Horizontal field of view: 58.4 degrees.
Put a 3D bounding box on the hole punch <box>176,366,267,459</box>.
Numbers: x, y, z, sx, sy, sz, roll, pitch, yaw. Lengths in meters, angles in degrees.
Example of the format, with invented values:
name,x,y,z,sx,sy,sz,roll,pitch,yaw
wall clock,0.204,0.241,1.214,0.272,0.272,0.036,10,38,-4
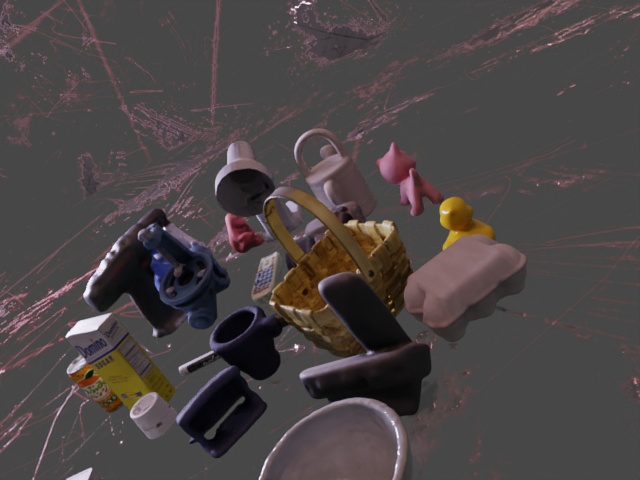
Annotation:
name,x,y,z,sx,sy,sz,roll,pitch,yaw
hole punch,-0.147,0.223,0.778,0.109,0.091,0.100,-44,26,-23

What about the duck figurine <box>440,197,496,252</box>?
name,x,y,z,sx,sy,sz,roll,pitch,yaw
duck figurine,0.201,-0.019,0.817,0.077,0.086,0.104,-23,26,21

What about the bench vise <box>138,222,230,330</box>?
name,x,y,z,sx,sy,sz,roll,pitch,yaw
bench vise,-0.273,0.048,1.108,0.121,0.220,0.207,-35,24,-5

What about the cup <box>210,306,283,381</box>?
name,x,y,z,sx,sy,sz,roll,pitch,yaw
cup,-0.088,0.154,0.833,0.117,0.095,0.092,-18,28,30

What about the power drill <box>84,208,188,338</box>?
name,x,y,z,sx,sy,sz,roll,pitch,yaw
power drill,-0.343,0.080,1.147,0.075,0.209,0.230,-3,37,48

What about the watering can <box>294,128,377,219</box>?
name,x,y,z,sx,sy,sz,roll,pitch,yaw
watering can,0.021,-0.130,1.117,0.101,0.194,0.172,-34,24,-3

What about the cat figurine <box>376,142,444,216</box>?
name,x,y,z,sx,sy,sz,roll,pitch,yaw
cat figurine,0.152,-0.118,1.026,0.067,0.118,0.127,-34,24,-1

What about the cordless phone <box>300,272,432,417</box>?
name,x,y,z,sx,sy,sz,roll,pitch,yaw
cordless phone,0.030,0.114,0.650,0.147,0.185,0.094,-22,26,24

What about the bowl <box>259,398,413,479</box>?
name,x,y,z,sx,sy,sz,roll,pitch,yaw
bowl,0.024,0.241,0.554,0.167,0.075,0.167,-27,25,14

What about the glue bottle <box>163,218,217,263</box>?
name,x,y,z,sx,sy,sz,roll,pitch,yaw
glue bottle,-0.304,0.013,1.272,0.078,0.173,0.037,-36,24,-6

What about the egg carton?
name,x,y,z,sx,sy,sz,roll,pitch,yaw
egg carton,0.181,0.056,0.720,0.150,0.069,0.107,-37,24,-8

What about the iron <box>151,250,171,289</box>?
name,x,y,z,sx,sy,sz,roll,pitch,yaw
iron,-0.386,0.054,1.334,0.119,0.142,0.257,-37,24,-9

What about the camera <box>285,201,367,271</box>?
name,x,y,z,sx,sy,sz,roll,pitch,yaw
camera,0.009,0.004,0.993,0.136,0.101,0.143,-22,26,23

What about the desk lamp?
name,x,y,z,sx,sy,sz,roll,pitch,yaw
desk lamp,-0.132,-0.102,1.228,0.118,0.214,0.203,-28,24,11

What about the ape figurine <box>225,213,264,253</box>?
name,x,y,z,sx,sy,sz,roll,pitch,yaw
ape figurine,-0.178,-0.022,1.284,0.076,0.092,0.078,-25,25,17
